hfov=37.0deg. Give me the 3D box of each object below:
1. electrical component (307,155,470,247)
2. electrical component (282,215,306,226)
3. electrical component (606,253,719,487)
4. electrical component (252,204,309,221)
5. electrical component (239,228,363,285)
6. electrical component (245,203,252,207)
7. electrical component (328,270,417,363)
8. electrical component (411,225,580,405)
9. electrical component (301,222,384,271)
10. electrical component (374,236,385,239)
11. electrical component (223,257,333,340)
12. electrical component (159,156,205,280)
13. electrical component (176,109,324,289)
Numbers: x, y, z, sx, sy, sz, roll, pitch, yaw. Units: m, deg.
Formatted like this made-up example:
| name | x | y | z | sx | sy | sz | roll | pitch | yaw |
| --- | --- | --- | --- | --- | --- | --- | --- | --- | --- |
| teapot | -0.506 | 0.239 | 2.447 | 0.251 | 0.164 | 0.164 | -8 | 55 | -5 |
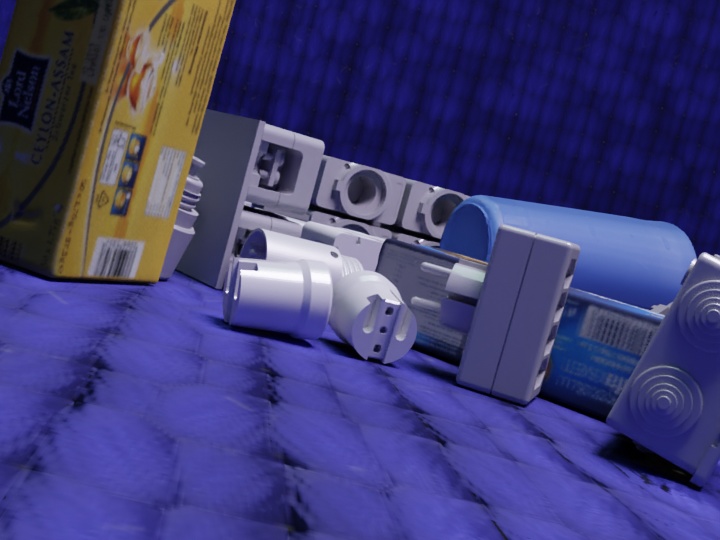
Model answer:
| name | x | y | z | sx | sy | sz | roll | pitch | yaw |
| --- | --- | --- | --- | --- | --- | --- | --- | --- | --- |
| electrical component | 0.028 | -0.044 | 1.097 | 0.186 | 0.105 | 0.060 | 13 | 5 | -26 |
| electrical component | -0.060 | -0.020 | 0.859 | 0.077 | 0.044 | 0.079 | 16 | 4 | 13 |
| electrical component | 0.154 | 0.040 | 0.477 | 0.048 | 0.099 | 0.100 | 30 | 9 | 19 |
| electrical component | -0.077 | -0.043 | 0.977 | 0.042 | 0.063 | 0.081 | 13 | 4 | -15 |
| electrical component | -0.030 | 0.004 | 0.656 | 0.081 | 0.043 | 0.043 | 13 | 4 | -28 |
| electrical component | -0.145 | -0.046 | 0.880 | 0.100 | 0.048 | 0.100 | 16 | 4 | 14 |
| electrical component | 0.006 | 0.025 | 0.556 | 0.040 | 0.040 | 0.046 | 14 | 10 | -18 |
| electrical component | 0.064 | 0.017 | 0.555 | 0.076 | 0.083 | 0.047 | 16 | 4 | 16 |
| electrical component | 0.000 | 0.000 | 0.776 | 0.089 | 0.050 | 0.056 | 13 | 5 | -34 |
| electrical component | 0.036 | -0.002 | 0.987 | 0.077 | 0.043 | 0.079 | 12 | 5 | -40 |
| electrical component | -0.042 | 0.013 | 0.536 | 0.046 | 0.040 | 0.040 | 7 | 7 | -21 |
| electrical component | -0.114 | -0.031 | 0.628 | 0.040 | 0.078 | 0.040 | 30 | 7 | -4 |
| electrical component | -0.106 | -0.055 | 0.741 | 0.060 | 0.105 | 0.186 | 12 | 5 | -38 |
